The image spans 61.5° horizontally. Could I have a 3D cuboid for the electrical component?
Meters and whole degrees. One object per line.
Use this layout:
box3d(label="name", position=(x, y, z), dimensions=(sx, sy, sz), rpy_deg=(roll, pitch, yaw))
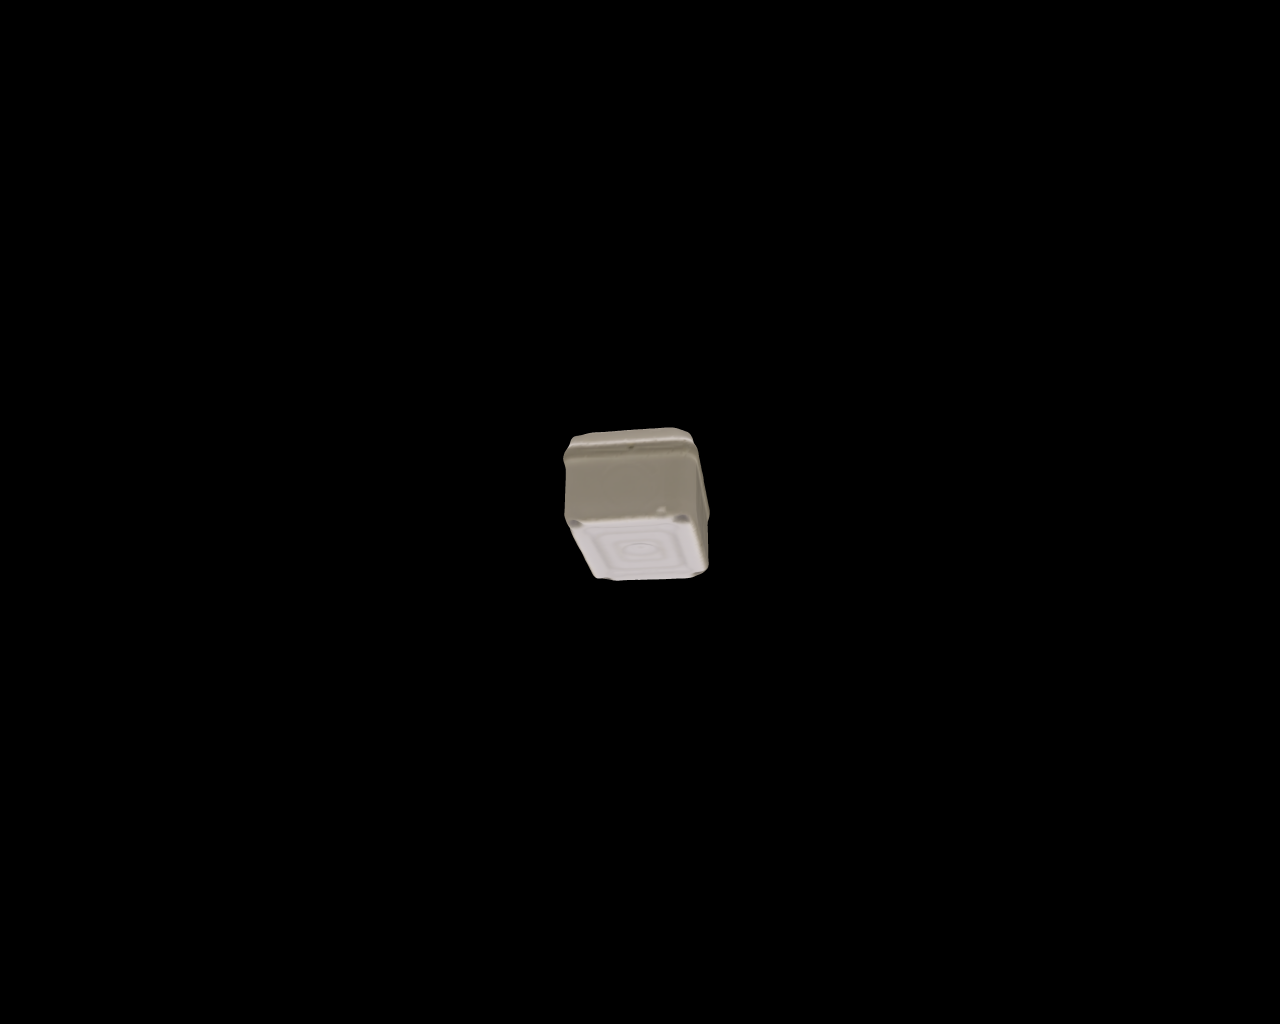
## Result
box3d(label="electrical component", position=(0.001, -0.003, 0.650), dimensions=(0.078, 0.057, 0.113), rpy_deg=(-3, -22, 7))
